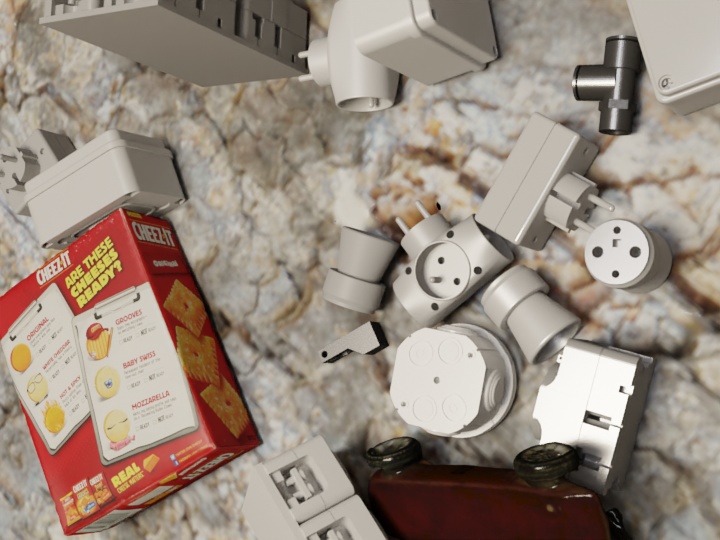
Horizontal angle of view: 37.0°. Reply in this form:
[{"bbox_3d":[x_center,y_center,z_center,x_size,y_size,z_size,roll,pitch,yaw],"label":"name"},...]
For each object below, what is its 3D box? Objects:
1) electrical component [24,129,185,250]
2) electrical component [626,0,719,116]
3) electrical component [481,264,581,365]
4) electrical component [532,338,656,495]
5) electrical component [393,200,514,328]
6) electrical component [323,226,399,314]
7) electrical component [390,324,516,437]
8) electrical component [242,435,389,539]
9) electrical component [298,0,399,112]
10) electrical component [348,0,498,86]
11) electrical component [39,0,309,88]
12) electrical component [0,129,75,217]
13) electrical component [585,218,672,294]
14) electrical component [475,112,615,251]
[{"bbox_3d":[-0.215,-0.065,0.900,0.113,0.078,0.057,-27,76,24],"label":"electrical component"},{"bbox_3d":[0.230,-0.168,0.678,0.109,0.056,0.108,-19,76,26],"label":"electrical component"},{"bbox_3d":[0.115,0.030,0.728,0.045,0.045,0.055,-48,65,17],"label":"electrical component"},{"bbox_3d":[0.149,0.093,0.699,0.056,0.050,0.089,15,92,29],"label":"electrical component"},{"bbox_3d":[0.055,-0.013,0.763,0.077,0.044,0.079,-42,72,19],"label":"electrical component"},{"bbox_3d":[0.000,0.000,0.794,0.045,0.045,0.055,20,95,29],"label":"electrical component"},{"bbox_3d":[0.064,0.077,0.747,0.080,0.051,0.080,-3,83,29],"label":"electrical component"},{"bbox_3d":[-0.016,0.202,0.754,0.150,0.062,0.089,56,153,22],"label":"electrical component"},{"bbox_3d":[-0.013,-0.160,0.818,0.079,0.044,0.077,-5,83,29],"label":"electrical component"},{"bbox_3d":[0.044,-0.182,0.750,0.057,0.113,0.078,-15,78,30],"label":"electrical component"},{"bbox_3d":[-0.131,-0.193,0.805,0.105,0.186,0.060,0,85,29],"label":"electrical component"},{"bbox_3d":[-0.294,-0.087,0.947,0.066,0.077,0.047,-43,67,18],"label":"electrical component"},{"bbox_3d":[0.173,-0.009,0.694,0.045,0.055,0.045,-3,83,29],"label":"electrical component"},{"bbox_3d":[0.135,-0.050,0.724,0.076,0.047,0.083,34,101,27],"label":"electrical component"}]
